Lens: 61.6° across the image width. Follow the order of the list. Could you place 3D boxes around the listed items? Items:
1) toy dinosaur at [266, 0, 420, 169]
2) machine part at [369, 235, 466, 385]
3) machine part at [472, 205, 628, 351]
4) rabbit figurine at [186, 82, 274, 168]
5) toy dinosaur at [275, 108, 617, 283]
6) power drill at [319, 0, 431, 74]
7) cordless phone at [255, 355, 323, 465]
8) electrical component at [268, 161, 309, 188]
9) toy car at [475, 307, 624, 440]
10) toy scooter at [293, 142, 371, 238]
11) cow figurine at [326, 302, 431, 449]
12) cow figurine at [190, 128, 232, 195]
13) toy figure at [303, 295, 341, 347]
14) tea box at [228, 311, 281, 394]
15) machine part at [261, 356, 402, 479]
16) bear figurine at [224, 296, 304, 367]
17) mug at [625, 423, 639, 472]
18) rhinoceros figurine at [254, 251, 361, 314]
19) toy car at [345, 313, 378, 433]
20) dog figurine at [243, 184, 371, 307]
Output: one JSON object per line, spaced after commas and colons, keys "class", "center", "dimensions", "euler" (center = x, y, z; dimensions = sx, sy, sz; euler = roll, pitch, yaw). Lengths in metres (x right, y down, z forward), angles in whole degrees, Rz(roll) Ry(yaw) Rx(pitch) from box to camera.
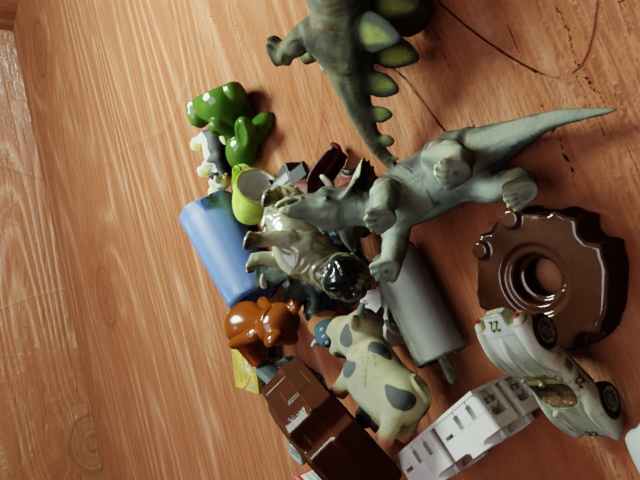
{"class": "toy dinosaur", "center": [0.028, -0.283, 0.720], "dimensions": [0.199, 0.105, 0.470], "euler": [3, 127, 35]}
{"class": "machine part", "center": [0.138, 0.092, 0.776], "dimensions": [0.079, 0.079, 0.243], "euler": [-46, 61, 45]}
{"class": "machine part", "center": [0.263, 0.043, 0.629], "dimensions": [0.180, 0.056, 0.179], "euler": [14, 108, 48]}
{"class": "rabbit figurine", "center": [-0.165, -0.230, 1.098], "dimensions": [0.159, 0.121, 0.170], "euler": [-7, 109, 45]}
{"class": "toy dinosaur", "center": [0.144, -0.078, 0.688], "dimensions": [0.405, 0.131, 0.192], "euler": [-25, 30, 20]}
{"class": "power drill", "center": [0.059, -0.361, 0.807], "dimensions": [0.207, 0.086, 0.232], "euler": [-44, 65, 37]}
{"class": "cordless phone", "center": [-0.061, 0.338, 1.065], "dimensions": [0.147, 0.089, 0.184], "euler": [21, 116, 48]}
{"class": "electrical component", "center": [-0.044, -0.107, 0.992], "dimensions": [0.119, 0.048, 0.075], "euler": [-39, 66, 47]}
{"class": "toy car", "center": [0.253, 0.148, 0.591], "dimensions": [0.201, 0.056, 0.073], "euler": [44, 147, -12]}
{"class": "toy scooter", "center": [0.033, -0.088, 0.878], "dimensions": [0.184, 0.075, 0.135], "euler": [23, 90, 36]}
{"class": "cow figurine", "center": [0.076, 0.174, 0.753], "dimensions": [0.195, 0.085, 0.127], "euler": [42, 105, 40]}
{"class": "cow figurine", "center": [-0.224, -0.171, 1.195], "dimensions": [0.098, 0.068, 0.167], "euler": [-27, 76, 44]}
{"class": "toy figure", "center": [0.007, 0.132, 0.929], "dimensions": [0.064, 0.058, 0.155], "euler": [-62, 26, 26]}
{"class": "tea box", "center": [-0.139, 0.232, 1.150], "dimensions": [0.098, 0.068, 0.169], "euler": [-1, 96, 51]}
{"class": "machine part", "center": [0.013, 0.284, 0.792], "dimensions": [0.201, 0.087, 0.201], "euler": [50, 171, -25]}
{"class": "bear figurine", "center": [-0.089, 0.167, 1.004], "dimensions": [0.196, 0.120, 0.131], "euler": [-5, 136, 47]}
{"class": "mug", "center": [0.361, 0.217, 0.518], "dimensions": [0.107, 0.081, 0.109], "euler": [58, 141, 40]}
{"class": "rhinoceros figurine", "center": [-0.017, 0.062, 0.891], "dimensions": [0.190, 0.073, 0.111], "euler": [-7, 130, 19]}
{"class": "toy car", "center": [0.072, 0.222, 0.901], "dimensions": [0.089, 0.053, 0.202], "euler": [-35, 70, 52]}
{"class": "dog figurine", "center": [-0.002, 0.001, 0.819], "dimensions": [0.121, 0.191, 0.172], "euler": [92, -165, -69]}
